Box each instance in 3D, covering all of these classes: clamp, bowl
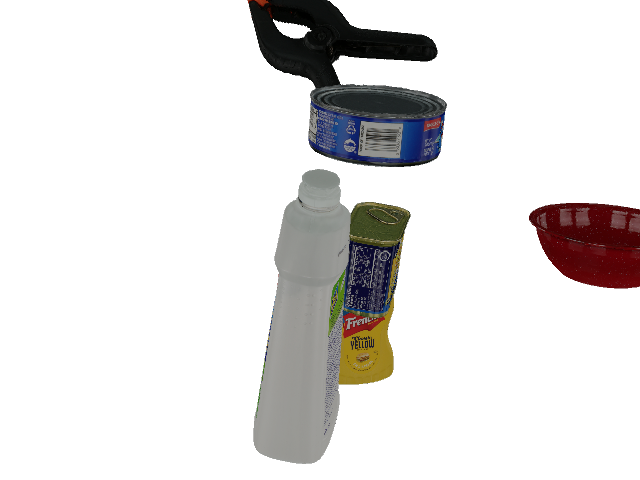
[{"bbox_3d":[0.013,-0.171,0.927,0.120,0.171,0.039,-38,-21,-20],"label":"clamp"},{"bbox_3d":[0.290,0.008,1.082,0.162,0.055,0.162,2,17,-1],"label":"bowl"}]

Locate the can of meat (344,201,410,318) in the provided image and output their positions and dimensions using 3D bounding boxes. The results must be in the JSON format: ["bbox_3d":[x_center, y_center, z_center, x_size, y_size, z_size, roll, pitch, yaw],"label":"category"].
[{"bbox_3d":[0.051,0.019,1.060,0.057,0.084,0.102,10,22,9],"label":"can of meat"}]

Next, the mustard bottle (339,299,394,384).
[{"bbox_3d":[0.052,0.099,1.447,0.096,0.192,0.058,-4,21,-10],"label":"mustard bottle"}]

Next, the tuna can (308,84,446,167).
[{"bbox_3d":[0.035,-0.073,0.671,0.086,0.034,0.086,4,20,-1],"label":"tuna can"}]

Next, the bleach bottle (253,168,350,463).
[{"bbox_3d":[-0.010,0.055,0.847,0.068,0.251,0.102,10,33,5],"label":"bleach bottle"}]
